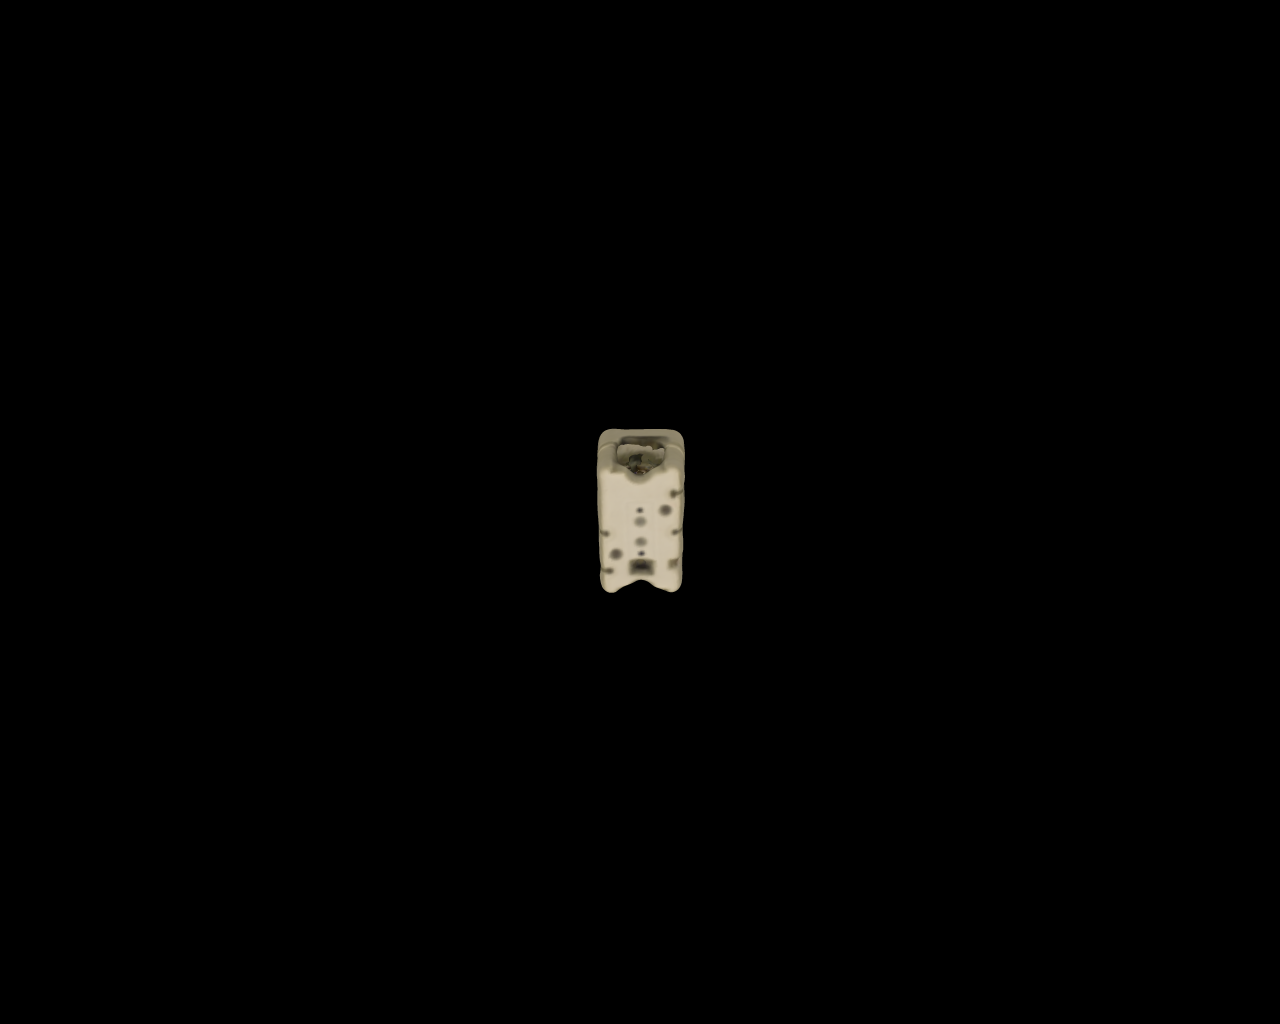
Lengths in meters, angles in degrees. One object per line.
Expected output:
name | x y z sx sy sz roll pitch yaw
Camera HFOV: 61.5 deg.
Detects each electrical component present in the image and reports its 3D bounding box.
electrical component | 0.001 -0.003 0.650 0.050 0.089 0.056 0 32 0
